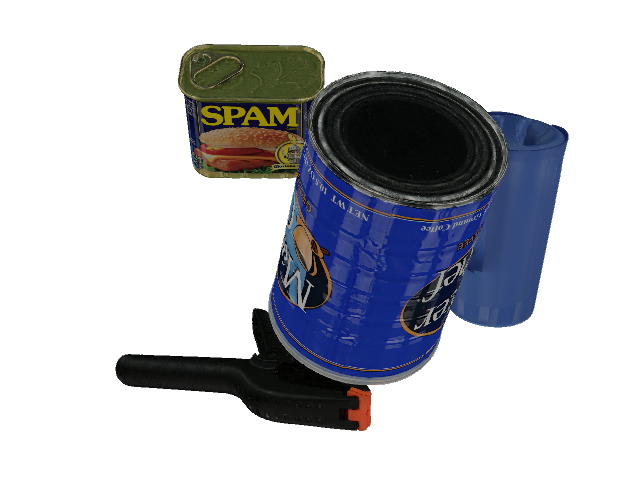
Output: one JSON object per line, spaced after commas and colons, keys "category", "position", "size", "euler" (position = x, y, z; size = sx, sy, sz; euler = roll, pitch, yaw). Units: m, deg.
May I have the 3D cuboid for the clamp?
{"category": "clamp", "position": [-0.037, 0.103, 0.860], "size": [0.210, 0.036, 0.164], "euler": [12, 22, 35]}

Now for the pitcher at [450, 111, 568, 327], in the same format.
{"category": "pitcher", "position": [0.205, -0.020, 1.262], "size": [0.149, 0.243, 0.145], "euler": [0, 25, -4]}

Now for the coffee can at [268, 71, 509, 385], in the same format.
{"category": "coffee can", "position": [0.032, -0.004, 0.575], "size": [0.102, 0.103, 0.140], "euler": [0, -44, -14]}

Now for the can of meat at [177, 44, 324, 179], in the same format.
{"category": "can of meat", "position": [-0.048, -0.091, 0.775], "size": [0.102, 0.057, 0.084], "euler": [1, -40, 0]}
